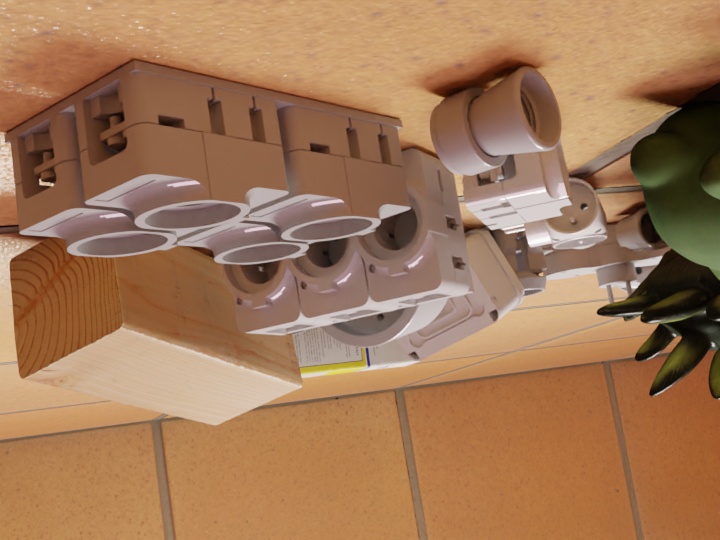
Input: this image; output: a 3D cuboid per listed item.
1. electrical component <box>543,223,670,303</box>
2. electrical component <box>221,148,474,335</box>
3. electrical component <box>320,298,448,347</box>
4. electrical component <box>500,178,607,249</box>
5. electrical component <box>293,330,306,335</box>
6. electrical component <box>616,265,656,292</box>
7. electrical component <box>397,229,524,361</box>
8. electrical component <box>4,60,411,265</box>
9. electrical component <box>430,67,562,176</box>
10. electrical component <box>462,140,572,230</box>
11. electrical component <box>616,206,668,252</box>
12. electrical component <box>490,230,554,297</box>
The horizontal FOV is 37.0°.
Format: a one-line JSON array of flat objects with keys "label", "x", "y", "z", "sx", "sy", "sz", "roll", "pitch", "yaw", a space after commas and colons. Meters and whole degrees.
[{"label": "electrical component", "x": 0.245, "y": -0.004, "z": 1.032, "sx": 0.138, "sy": 0.073, "sz": 0.052, "roll": -9, "pitch": 170, "yaw": -1}, {"label": "electrical component", "x": -0.012, "y": -0.015, "z": 0.705, "sx": 0.150, "sy": 0.089, "sz": 0.062, "roll": -14, "pitch": 169, "yaw": 26}, {"label": "electrical component", "x": 0.016, "y": -0.001, "z": 0.771, "sx": 0.108, "sy": 0.108, "sz": 0.060, "roll": -16, "pitch": 174, "yaw": 35}, {"label": "electrical component", "x": 0.150, "y": -0.039, "z": 0.839, "sx": 0.079, "sy": 0.044, "sz": 0.077, "roll": -12, "pitch": 170, "yaw": 16}, {"label": "electrical component", "x": -0.079, "y": 0.032, "z": 1.002, "sx": 0.058, "sy": 0.057, "sz": 0.078, "roll": -5, "pitch": 169, "yaw": -22}, {"label": "electrical component", "x": 0.285, "y": -0.008, "z": 1.095, "sx": 0.078, "sy": 0.058, "sz": 0.057, "roll": -7, "pitch": 167, "yaw": -7}, {"label": "electrical component", "x": 0.079, "y": 0.022, "z": 0.954, "sx": 0.113, "sy": 0.078, "sz": 0.057, "roll": -31, "pitch": -179, "yaw": 39}, {"label": "electrical component", "x": -0.072, "y": -0.046, "z": 0.563, "sx": 0.105, "sy": 0.060, "sz": 0.186, "roll": -17, "pitch": 167, "yaw": 39}, {"label": "electrical component", "x": 0.071, "y": -0.076, "z": 0.562, "sx": 0.055, "sy": 0.045, "sz": 0.045, "roll": -16, "pitch": 168, "yaw": 38}, {"label": "electrical component", "x": 0.097, "y": -0.060, "z": 0.660, "sx": 0.056, "sy": 0.050, "sz": 0.089, "roll": -12, "pitch": 170, "yaw": 16}, {"label": "electrical component", "x": 0.257, "y": -0.036, "z": 0.967, "sx": 0.040, "sy": 0.040, "sz": 0.046, "roll": -6, "pitch": 175, "yaw": -15}, {"label": "electrical component", "x": 0.139, "y": -0.005, "z": 0.985, "sx": 0.078, "sy": 0.057, "sz": 0.058, "roll": -5, "pitch": 169, "yaw": -19}]
